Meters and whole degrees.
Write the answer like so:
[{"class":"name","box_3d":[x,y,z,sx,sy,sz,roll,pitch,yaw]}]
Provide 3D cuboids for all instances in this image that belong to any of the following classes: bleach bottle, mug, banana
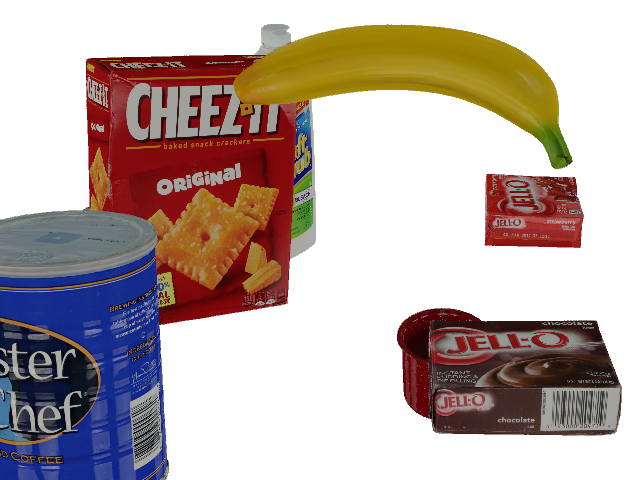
[{"class":"bleach bottle","box_3d":[-0.051,-0.103,1.142,0.068,0.251,0.102,20,32,36]},{"class":"mug","box_3d":[0.132,0.123,1.095,0.093,0.081,0.117,19,39,31]},{"class":"banana","box_3d":[0.051,-0.093,0.609,0.198,0.069,0.037,12,-33,13]}]

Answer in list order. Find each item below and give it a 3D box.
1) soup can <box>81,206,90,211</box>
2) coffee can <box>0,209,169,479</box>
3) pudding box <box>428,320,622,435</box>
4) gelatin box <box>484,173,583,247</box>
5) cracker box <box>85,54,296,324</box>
[{"class":"soup can","box_3d":[-0.210,0.022,1.078,0.068,0.102,0.068,3,29,-2]},{"class":"coffee can","box_3d":[-0.136,0.064,0.574,0.103,0.140,0.103,-1,16,0]},{"class":"pudding box","box_3d":[0.125,0.084,0.672,0.113,0.039,0.090,1,23,4]},{"class":"gelatin box","box_3d":[0.167,-0.025,0.845,0.073,0.030,0.089,3,24,8]},{"class":"cracker box","box_3d":[-0.105,-0.042,0.886,0.163,0.214,0.072,-7,20,-28]}]
